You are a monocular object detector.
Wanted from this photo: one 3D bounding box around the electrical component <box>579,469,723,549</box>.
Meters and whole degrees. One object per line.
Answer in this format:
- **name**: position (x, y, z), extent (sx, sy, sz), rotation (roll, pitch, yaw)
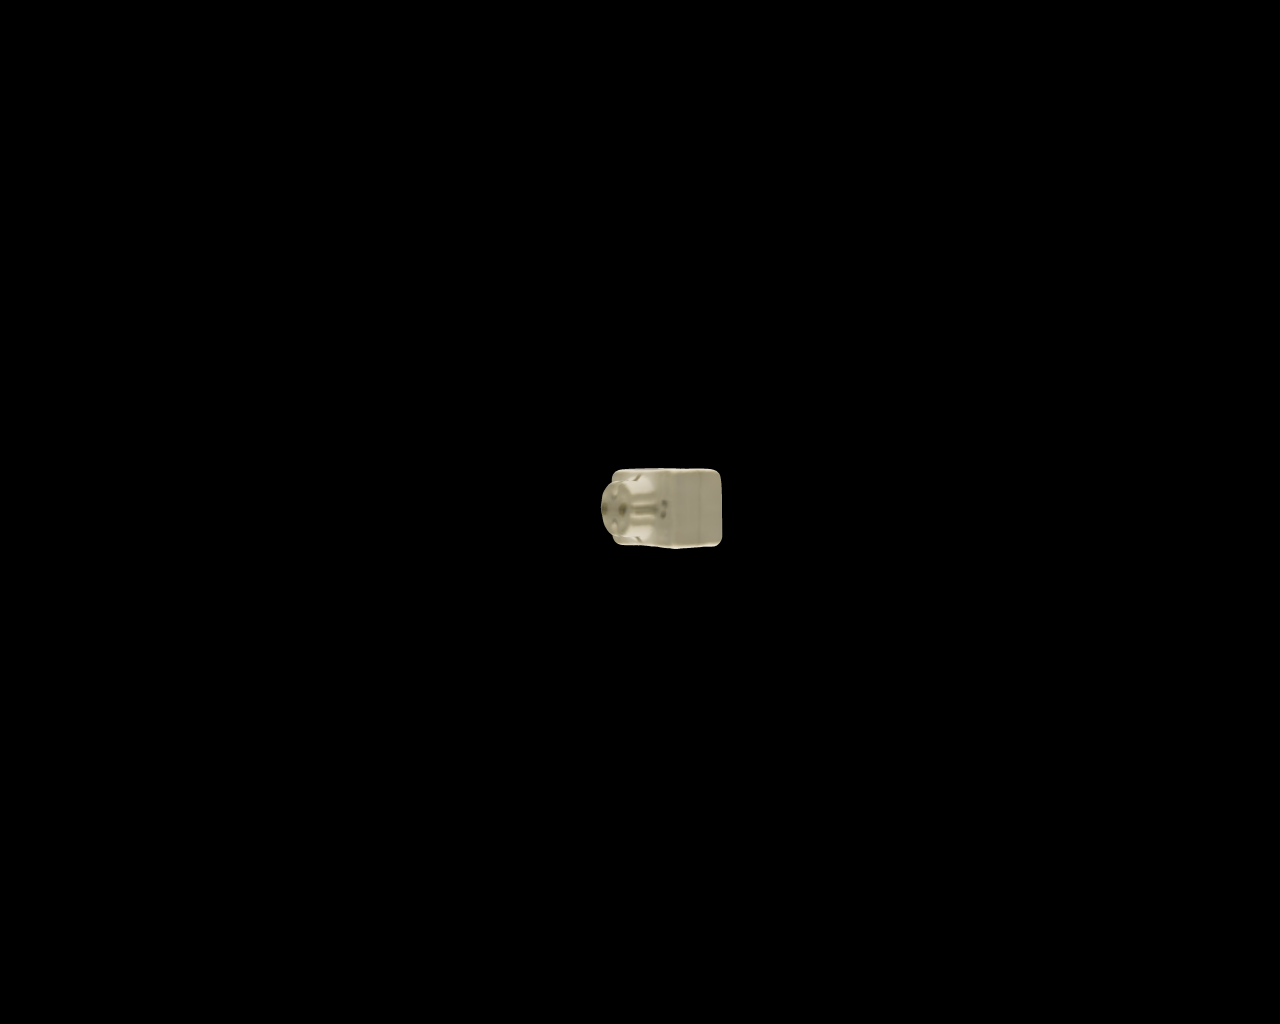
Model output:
- **electrical component**: position (0.001, -0.003, 0.650), extent (0.077, 0.047, 0.065), rotation (-2, 3, -36)
